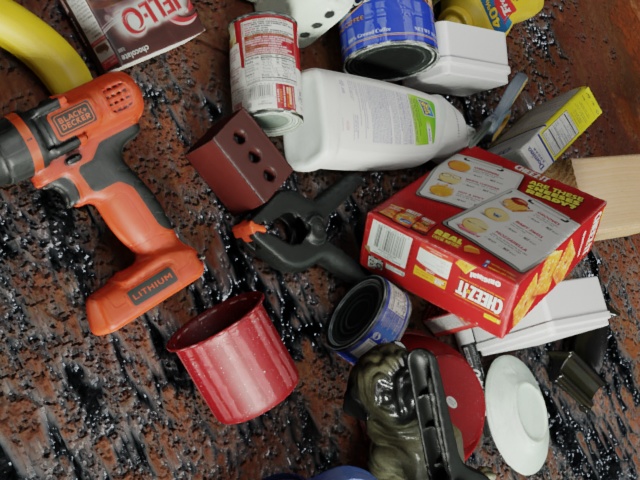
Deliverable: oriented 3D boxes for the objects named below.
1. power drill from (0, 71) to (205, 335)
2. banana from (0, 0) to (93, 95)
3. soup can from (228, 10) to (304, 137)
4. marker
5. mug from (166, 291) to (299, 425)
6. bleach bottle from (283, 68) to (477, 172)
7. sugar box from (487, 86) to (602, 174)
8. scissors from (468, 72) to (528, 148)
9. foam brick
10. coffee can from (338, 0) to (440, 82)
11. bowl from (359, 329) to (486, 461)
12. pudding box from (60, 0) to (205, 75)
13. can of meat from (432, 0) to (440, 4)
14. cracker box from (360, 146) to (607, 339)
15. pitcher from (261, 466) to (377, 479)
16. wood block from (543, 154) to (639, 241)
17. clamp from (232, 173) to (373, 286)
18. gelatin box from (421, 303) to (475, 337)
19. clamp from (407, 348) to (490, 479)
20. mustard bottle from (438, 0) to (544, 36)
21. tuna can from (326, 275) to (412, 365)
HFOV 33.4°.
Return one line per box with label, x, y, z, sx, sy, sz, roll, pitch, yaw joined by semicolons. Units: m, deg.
power drill;-0.191;-0.022;0.849;0.184;0.057;0.187;-32;101;-25
banana;-0.250;-0.158;0.868;0.197;0.037;0.069;42;53;-22
soup can;-0.051;-0.157;1.014;0.068;0.069;0.102;7;72;-39
marker;0.168;0.154;1.131;0.020;0.020;0.121;-12;84;-42
mug;-0.069;0.098;0.913;0.081;0.093;0.117;62;11;-13
bleach bottle;0.075;-0.112;1.111;0.250;0.068;0.102;4;77;-42
sugar box;0.246;-0.112;1.234;0.176;0.094;0.048;-43;104;-39
scissors;0.196;-0.143;1.167;0.016;0.096;0.201;29;11;10
foam brick;-0.074;-0.070;0.978;0.078;0.051;0.053;51;51;-16
coffee can;0.067;-0.250;1.120;0.102;0.103;0.140;5;73;-39
bowl;0.113;0.163;1.058;0.161;0.055;0.162;14;67;-36
pudding box;-0.168;-0.205;0.951;0.113;0.039;0.090;-35;99;-42
can of meat;0.118;-0.330;1.221;0.084;0.058;0.102;39;54;-22
cracker box;0.164;-0.006;1.063;0.213;0.164;0.072;-33;142;-47
pitcher;0.023;0.307;0.880;0.242;0.149;0.145;47;42;-23
wood block;0.339;-0.049;1.293;0.205;0.090;0.091;-7;81;-42
clamp;-0.007;0.001;1.021;0.171;0.039;0.120;-12;80;-42
gelatin box;0.155;0.056;1.115;0.030;0.073;0.089;48;51;-18
clamp;0.094;0.215;0.858;0.164;0.036;0.210;-50;118;-39
mustard bottle;0.194;-0.282;1.268;0.191;0.058;0.096;-40;109;-40
tuna can;0.045;0.076;1.007;0.033;0.086;0.086;36;56;-24
